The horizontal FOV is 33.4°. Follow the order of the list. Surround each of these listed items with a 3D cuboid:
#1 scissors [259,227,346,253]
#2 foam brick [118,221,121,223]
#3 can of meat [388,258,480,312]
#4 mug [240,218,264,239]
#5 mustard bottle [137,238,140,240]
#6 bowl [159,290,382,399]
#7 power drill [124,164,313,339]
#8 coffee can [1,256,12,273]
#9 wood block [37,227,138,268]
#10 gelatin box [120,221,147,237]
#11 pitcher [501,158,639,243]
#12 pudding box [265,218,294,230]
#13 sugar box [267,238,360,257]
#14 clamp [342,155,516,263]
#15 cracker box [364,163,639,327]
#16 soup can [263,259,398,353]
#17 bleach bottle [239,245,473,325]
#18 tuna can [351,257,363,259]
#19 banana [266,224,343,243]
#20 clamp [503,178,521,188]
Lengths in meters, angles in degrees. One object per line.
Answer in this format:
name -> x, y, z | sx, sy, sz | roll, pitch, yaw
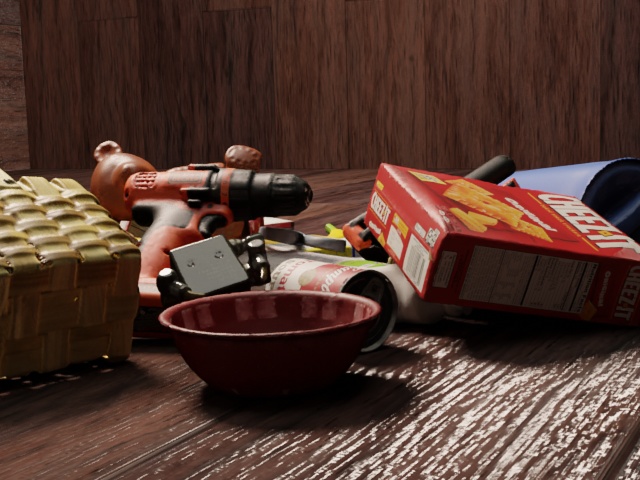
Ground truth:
scissors -> -0.007, 0.001, 1.113 | 0.096, 0.016, 0.201 | 10, 0, 14
foam brick -> -0.254, 0.001, 1.328 | 0.052, 0.078, 0.051 | -8, 9, -43
can of meat -> 0.130, 0.037, 1.049 | 0.101, 0.057, 0.084 | -8, 12, -41
mug -> -0.105, -0.009, 1.356 | 0.093, 0.081, 0.117 | -6, 8, -32
mustard bottle -> -0.140, 0.031, 1.143 | 0.192, 0.058, 0.096 | 1, 14, 24
bowl -> -0.035, 0.077, 0.775 | 0.162, 0.055, 0.162 | -2, 7, 0
power drill -> -0.108, 0.005, 0.977 | 0.184, 0.057, 0.187 | -1, 43, 13
coffee can -> -0.381, 0.026, 1.067 | 0.102, 0.103, 0.141 | -7, 9, -34
wood block -> -0.288, 0.005, 1.128 | 0.090, 0.090, 0.206 | 41, -17, -30
gelatin box -> -0.206, -0.016, 1.308 | 0.073, 0.089, 0.030 | 28, -24, -31
pitcher -> 0.302, -0.029, 1.257 | 0.149, 0.145, 0.243 | 35, -9, -19
pudding box -> -0.101, -0.011, 1.547 | 0.089, 0.039, 0.114 | -6, 10, -30
sugar box -> -0.007, 0.025, 1.219 | 0.175, 0.048, 0.093 | -2, 6, -30
clamp -> 0.102, -0.005, 1.102 | 0.209, 0.165, 0.036 | -14, 47, -38
cracker box -> 0.167, 0.001, 0.953 | 0.213, 0.072, 0.164 | 7, 22, -19
soup can -> 0.007, 0.053, 0.898 | 0.068, 0.068, 0.102 | -7, 10, -38
bleach bottle -> 0.018, 0.045, 0.994 | 0.251, 0.068, 0.102 | 5, 9, 29
tuna can -> 0.029, 0.040, 1.131 | 0.086, 0.034, 0.086 | -2, 6, 0
banana -> -0.010, 0.011, 1.329 | 0.070, 0.037, 0.197 | 13, 12, 28
clamp -> 0.159, -0.010, 1.232 | 0.172, 0.039, 0.120 | -37, 8, 18
